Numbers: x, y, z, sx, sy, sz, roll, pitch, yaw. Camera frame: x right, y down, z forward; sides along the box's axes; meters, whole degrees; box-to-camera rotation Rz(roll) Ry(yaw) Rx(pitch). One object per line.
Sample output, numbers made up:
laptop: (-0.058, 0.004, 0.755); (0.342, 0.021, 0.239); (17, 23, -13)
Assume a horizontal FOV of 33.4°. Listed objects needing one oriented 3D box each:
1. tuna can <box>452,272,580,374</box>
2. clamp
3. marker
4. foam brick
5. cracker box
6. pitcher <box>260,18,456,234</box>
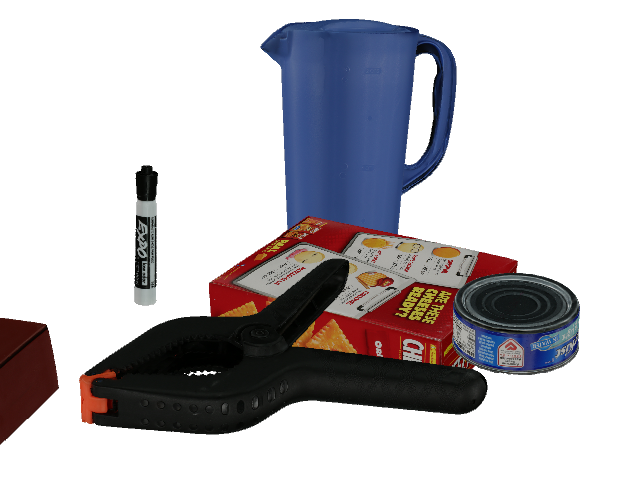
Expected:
tuna can: (0.132, 0.055, 0.724); (0.086, 0.034, 0.086); (-3, 25, 1)
clamp: (-0.034, 0.062, 0.605); (0.209, 0.036, 0.165); (-7, 26, -20)
marker: (-0.149, -0.004, 0.912); (0.020, 0.121, 0.020); (3, 16, -1)
foam brick: (-0.219, 0.093, 0.705); (0.053, 0.051, 0.078); (7, 29, 23)
cracker box: (0.038, 0.055, 0.912); (0.214, 0.072, 0.163); (13, 28, 28)
pitcher: (0.035, -0.092, 1.040); (0.149, 0.243, 0.144); (12, 19, 34)
